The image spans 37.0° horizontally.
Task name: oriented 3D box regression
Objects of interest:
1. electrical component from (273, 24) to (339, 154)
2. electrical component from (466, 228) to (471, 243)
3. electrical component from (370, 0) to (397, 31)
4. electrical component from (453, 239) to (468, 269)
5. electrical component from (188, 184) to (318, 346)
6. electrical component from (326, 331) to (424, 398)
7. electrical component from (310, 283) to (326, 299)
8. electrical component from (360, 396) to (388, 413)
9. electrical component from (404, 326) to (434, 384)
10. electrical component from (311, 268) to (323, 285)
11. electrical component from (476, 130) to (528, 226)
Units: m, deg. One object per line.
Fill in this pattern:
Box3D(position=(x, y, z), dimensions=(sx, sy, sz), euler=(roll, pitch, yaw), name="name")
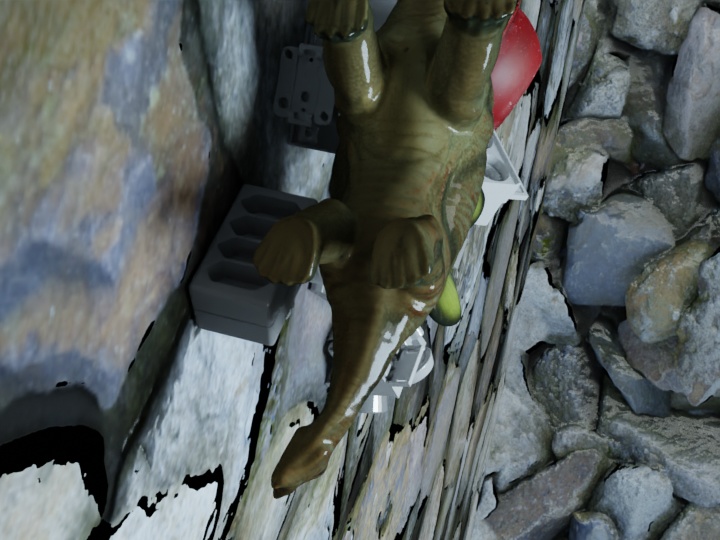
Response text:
Box3D(position=(-0.023, -0.113, 0.666), dimensions=(0.064, 0.042, 0.081), euler=(-24, 124, -72), name="electrical component")
Box3D(position=(0.097, -0.078, 1.158), dimensions=(0.061, 0.061, 0.096), euler=(87, 20, -49), name="electrical component")
Box3D(position=(0.016, -0.170, 0.757), dimensions=(0.055, 0.050, 0.089), euler=(-52, 151, -62), name="electrical component")
Box3D(position=(0.075, -0.036, 1.100), dimensions=(0.081, 0.064, 0.042), euler=(86, 20, -51), name="electrical component")
Box3D(position=(-0.058, 0.008, 0.624), dimensions=(0.075, 0.047, 0.083), euler=(89, 18, -50), name="electrical component")
Box3D(position=(0.007, 0.073, 0.909), dimensions=(0.063, 0.081, 0.042), euler=(61, 38, -36), name="electrical component")
Box3D(position=(0.000, 0.000, 0.848), dimensions=(0.089, 0.050, 0.055), euler=(40, 63, -75), name="electrical component")
Box3D(position=(0.007, 0.095, 0.990), dimensions=(0.044, 0.044, 0.065), euler=(-13, 110, -76), name="electrical component")
Box3D(position=(0.041, 0.079, 1.055), dimensions=(0.055, 0.066, 0.048), euler=(57, 36, -24), name="electrical component")
Box3D(position=(-0.007, -0.008, 0.738), dimensions=(0.076, 0.083, 0.047), euler=(-33, 135, -71), name="electrical component")
Box3D(position=(0.094, -0.104, 0.997), dimensions=(0.063, 0.079, 0.121), euler=(-59, -141, 42), name="electrical component")
